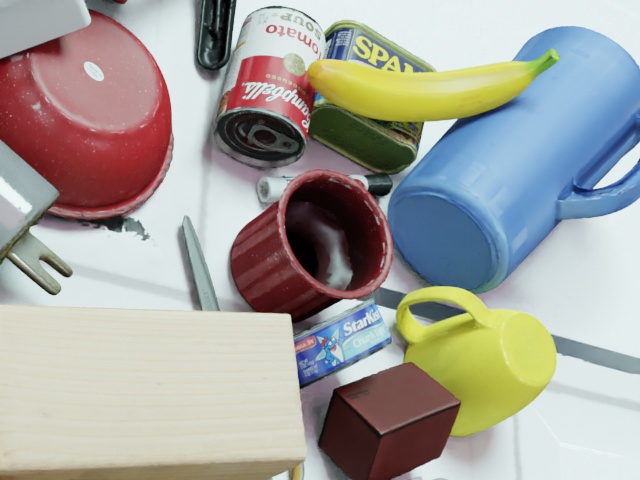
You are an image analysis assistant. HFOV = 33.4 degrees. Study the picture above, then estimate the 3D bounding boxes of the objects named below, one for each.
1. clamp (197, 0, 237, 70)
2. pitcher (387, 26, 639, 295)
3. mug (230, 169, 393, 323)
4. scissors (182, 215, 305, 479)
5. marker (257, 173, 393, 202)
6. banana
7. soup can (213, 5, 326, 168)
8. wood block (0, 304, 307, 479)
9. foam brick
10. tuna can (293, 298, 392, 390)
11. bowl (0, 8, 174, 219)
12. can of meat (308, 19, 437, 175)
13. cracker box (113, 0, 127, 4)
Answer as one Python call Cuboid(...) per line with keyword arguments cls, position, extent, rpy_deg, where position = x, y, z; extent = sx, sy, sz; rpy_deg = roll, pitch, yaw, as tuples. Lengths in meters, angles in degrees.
Cuboid(cls="clamp", position=(-0.073, -0.213, 0.811), extent=(0.039, 0.120, 0.171), rpy_deg=(8, 40, 14))
Cuboid(cls="pitcher", position=(0.170, -0.062, 0.862), extent=(0.145, 0.149, 0.242), rpy_deg=(50, 53, -5))
Cuboid(cls="mug", position=(-0.005, 0.001, 0.747), extent=(0.093, 0.082, 0.117), rpy_deg=(41, 52, -13))
Cuboid(cls="scissors", position=(-0.077, 0.086, 0.700), extent=(0.096, 0.016, 0.202), rpy_deg=(-25, 85, -40))
Cuboid(cls="marker", position=(0.007, -0.041, 0.816), extent=(0.120, 0.020, 0.020), rpy_deg=(-5, 72, -36))
Cuboid(cls="banana", position=(0.078, -0.116, 0.795), extent=(0.197, 0.070, 0.037), rpy_deg=(-8, 54, -19))
Cuboid(cls="soup can", position=(-0.035, -0.113, 0.788), extent=(0.068, 0.069, 0.102), rpy_deg=(26, 56, -23))
Cuboid(cls="wood block", position=(-0.122, 0.093, 0.605), extent=(0.205, 0.090, 0.091), rpy_deg=(4, 67, -27))
Cuboid(cls="foam brick", position=(0.047, 0.126, 0.734), extent=(0.078, 0.051, 0.053), rpy_deg=(-13, 39, -38))
Cuboid(cls="tuna can", position=(0.005, 0.072, 0.719), extent=(0.085, 0.086, 0.034), rpy_deg=(-23, 85, -40))
Cuboid(cls="bowl", position=(-0.156, -0.097, 0.697), extent=(0.161, 0.055, 0.162), rpy_deg=(18, 56, -29))
Cuboid(cls="can of meat", position=(0.038, -0.111, 0.846), extent=(0.102, 0.058, 0.084), rpy_deg=(27, 59, -22))
Cuboid(cls="cracker box", position=(-0.180, -0.300, 0.769), extent=(0.164, 0.072, 0.213), rpy_deg=(23, 57, -25))
